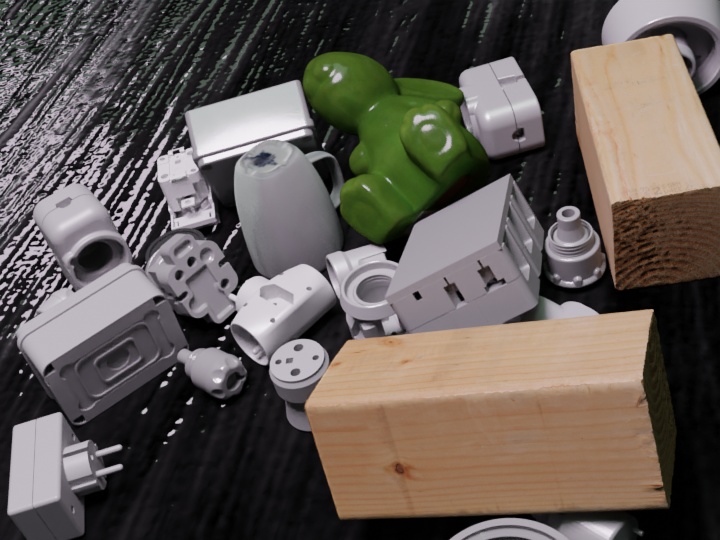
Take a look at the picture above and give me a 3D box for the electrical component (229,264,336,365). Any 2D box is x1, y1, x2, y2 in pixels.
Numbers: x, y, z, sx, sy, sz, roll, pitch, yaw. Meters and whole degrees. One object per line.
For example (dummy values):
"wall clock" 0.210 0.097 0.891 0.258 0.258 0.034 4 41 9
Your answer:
"electrical component" -0.073 0.029 0.865 0.079 0.043 0.077 26 57 38

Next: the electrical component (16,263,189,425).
"electrical component" -0.204 0.057 0.853 0.113 0.078 0.057 -34 47 -19

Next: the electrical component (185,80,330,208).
"electrical component" -0.090 -0.112 0.971 0.109 0.108 0.056 -16 71 2

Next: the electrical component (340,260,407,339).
"electrical component" 0.017 0.030 0.824 0.058 0.057 0.078 -24 41 -8

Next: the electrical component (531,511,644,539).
"electrical component" 0.133 0.155 0.660 0.078 0.040 0.040 25 56 38

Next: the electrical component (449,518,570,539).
"electrical component" 0.086 0.194 0.617 0.108 0.060 0.108 -10 41 9

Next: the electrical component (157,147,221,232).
"electrical component" -0.159 -0.075 0.994 0.042 0.063 0.081 -17 41 1

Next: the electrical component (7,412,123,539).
"electrical component" -0.208 0.146 0.779 0.076 0.047 0.083 -17 41 0

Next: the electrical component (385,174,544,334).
"electrical component" 0.083 -0.003 0.788 0.089 0.061 0.150 -28 14 20

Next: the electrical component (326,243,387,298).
"electrical component" 0.000 0.000 0.877 0.046 0.040 0.040 -19 41 -10

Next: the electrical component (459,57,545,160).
"electrical component" 0.126 -0.147 0.984 0.059 0.053 0.095 -16 41 1

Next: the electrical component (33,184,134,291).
"electrical component" -0.235 -0.019 0.933 0.054 0.095 0.059 -32 43 -17

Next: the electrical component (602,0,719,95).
"electrical component" 0.272 -0.194 0.951 0.108 0.108 0.060 -7 48 11

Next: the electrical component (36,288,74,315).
"electrical component" -0.264 0.046 0.918 0.035 0.035 0.061 19 54 34

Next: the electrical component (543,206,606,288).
"electrical component" 0.163 -0.020 0.826 0.048 0.062 0.048 -9 42 9

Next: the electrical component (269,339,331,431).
"electrical component" -0.039 0.084 0.785 0.045 0.055 0.045 -10 42 9

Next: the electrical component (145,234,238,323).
"electrical component" -0.144 0.006 0.895 0.058 0.078 0.057 -43 26 -26

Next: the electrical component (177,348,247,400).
"electrical component" -0.119 0.076 0.836 0.061 0.035 0.035 20 53 38

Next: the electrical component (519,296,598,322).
"electrical component" 0.142 0.062 0.749 0.059 0.053 0.095 -39 45 -23
